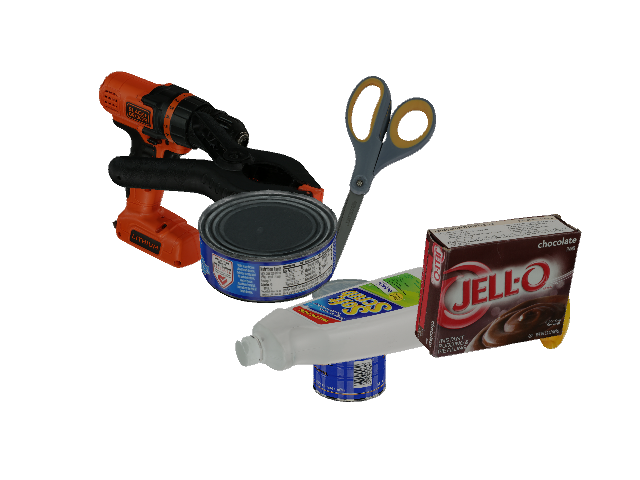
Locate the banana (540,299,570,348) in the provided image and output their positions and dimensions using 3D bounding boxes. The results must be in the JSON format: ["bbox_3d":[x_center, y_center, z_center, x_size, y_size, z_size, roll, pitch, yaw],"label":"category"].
[{"bbox_3d":[0.214,0.042,1.109,0.069,0.037,0.198,-32,38,-3],"label":"banana"}]

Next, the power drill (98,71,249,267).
[{"bbox_3d":[-0.152,-0.069,1.107,0.185,0.188,0.057,25,35,30],"label":"power drill"}]

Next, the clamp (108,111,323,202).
[{"bbox_3d":[-0.080,-0.051,0.845,0.172,0.039,0.120,26,45,33],"label":"clamp"}]

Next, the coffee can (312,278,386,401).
[{"bbox_3d":[0.040,0.135,1.460,0.103,0.140,0.103,0,18,0],"label":"coffee can"}]

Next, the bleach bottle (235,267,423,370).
[{"bbox_3d":[0.029,0.097,1.182,0.250,0.068,0.103,-14,32,-25],"label":"bleach bottle"}]

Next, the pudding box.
[{"bbox_3d":[0.129,0.032,0.782,0.113,0.090,0.039,-9,31,-22],"label":"pudding box"}]

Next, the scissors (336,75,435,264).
[{"bbox_3d":[0.058,-0.059,1.011,0.096,0.202,0.016,3,-12,8],"label":"scissors"}]

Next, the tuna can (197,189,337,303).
[{"bbox_3d":[-0.032,0.003,0.662,0.086,0.034,0.086,0,30,0],"label":"tuna can"}]
